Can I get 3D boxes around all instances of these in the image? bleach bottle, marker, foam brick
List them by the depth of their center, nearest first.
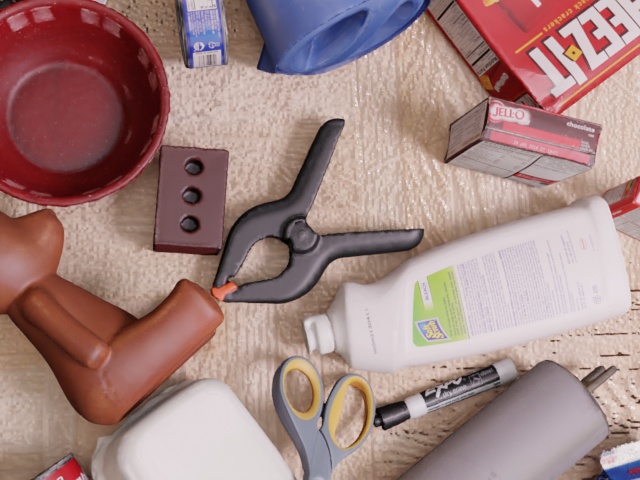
[{"bbox_3d":[-0.099,-0.030,0.815,0.053,0.051,0.078,4,81,-9],"label":"foam brick"},{"bbox_3d":[0.108,0.040,0.831,0.250,0.068,0.102,-12,84,-8],"label":"bleach bottle"},{"bbox_3d":[0.097,0.122,0.839,0.121,0.020,0.020,-19,85,-11],"label":"marker"}]

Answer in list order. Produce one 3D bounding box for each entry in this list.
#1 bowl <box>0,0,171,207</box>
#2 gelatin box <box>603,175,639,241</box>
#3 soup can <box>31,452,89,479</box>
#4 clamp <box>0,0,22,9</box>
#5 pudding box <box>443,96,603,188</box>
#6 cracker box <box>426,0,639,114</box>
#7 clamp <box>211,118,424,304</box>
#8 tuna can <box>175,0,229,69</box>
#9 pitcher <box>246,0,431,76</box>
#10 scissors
[{"bbox_3d":[-0.195,-0.100,0.808,0.162,0.055,0.162,1,81,-8],"label":"bowl"},{"bbox_3d":[0.278,-0.017,0.858,0.089,0.073,0.030,26,79,-4],"label":"gelatin box"},{"bbox_3d":[-0.177,0.213,0.759,0.068,0.068,0.102,-35,89,-12],"label":"soup can"},{"bbox_3d":[-0.320,-0.165,0.809,0.210,0.036,0.164,-1,82,-9],"label":"clamp"},{"bbox_3d":[0.154,-0.074,0.827,0.090,0.113,0.039,14,81,-7],"label":"pudding box"},{"bbox_3d":[0.174,-0.219,0.873,0.164,0.072,0.214,-37,89,-11],"label":"cracker box"},{"bbox_3d":[-0.005,0.001,0.831,0.120,0.039,0.171,45,85,4],"label":"clamp"},{"bbox_3d":[-0.093,-0.175,0.820,0.033,0.086,0.086,-8,83,-8],"label":"tuna can"},{"bbox_3d":[-0.014,-0.262,0.820,0.149,0.145,0.243,-23,83,-17],"label":"pitcher"},{"bbox_3d":[-0.016,0.162,0.762,0.096,0.016,0.201,40,45,-8],"label":"scissors"}]
